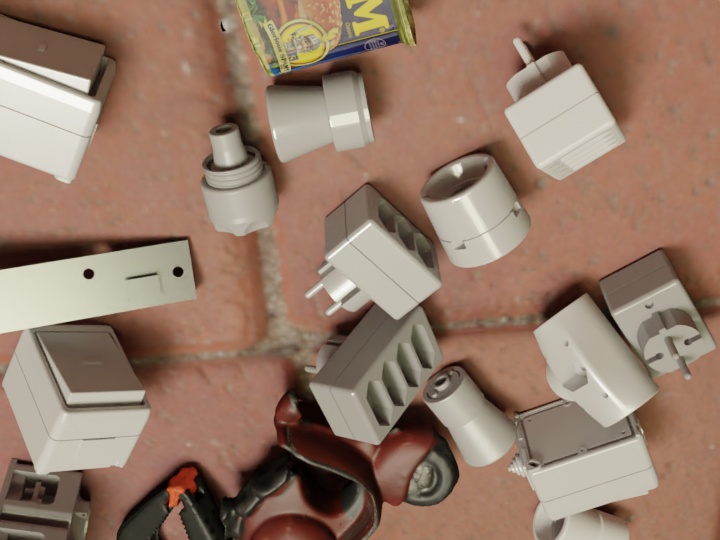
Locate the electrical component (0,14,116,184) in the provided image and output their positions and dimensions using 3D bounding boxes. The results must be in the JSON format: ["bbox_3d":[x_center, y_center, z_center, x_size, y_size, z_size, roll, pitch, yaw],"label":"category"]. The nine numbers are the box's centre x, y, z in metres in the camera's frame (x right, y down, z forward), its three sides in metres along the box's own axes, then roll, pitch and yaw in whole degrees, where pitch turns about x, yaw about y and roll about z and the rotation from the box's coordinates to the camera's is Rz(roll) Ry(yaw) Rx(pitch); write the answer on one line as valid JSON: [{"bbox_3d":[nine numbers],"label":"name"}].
[{"bbox_3d":[-0.188,-0.101,0.586,0.096,0.061,0.061,20,120,-15],"label":"electrical component"}]

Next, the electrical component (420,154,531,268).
[{"bbox_3d":[0.068,-0.037,0.646,0.055,0.055,0.047,-26,117,13],"label":"electrical component"}]

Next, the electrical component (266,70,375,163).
[{"bbox_3d":[-0.022,-0.088,0.613,0.055,0.045,0.045,-10,123,3],"label":"electrical component"}]

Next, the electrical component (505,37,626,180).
[{"bbox_3d":[0.107,-0.097,0.603,0.047,0.083,0.075,-31,81,16],"label":"electrical component"}]

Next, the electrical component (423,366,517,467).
[{"bbox_3d":[0.073,0.098,0.742,0.044,0.044,0.065,-31,115,16],"label":"electrical component"}]

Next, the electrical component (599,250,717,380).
[{"bbox_3d":[0.195,0.039,0.688,0.047,0.076,0.065,-29,120,15],"label":"electrical component"}]

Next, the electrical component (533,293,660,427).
[{"bbox_3d":[0.148,0.064,0.712,0.043,0.077,0.079,-32,170,-23],"label":"electrical component"}]

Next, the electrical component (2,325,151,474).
[{"bbox_3d":[-0.182,0.073,0.685,0.062,0.096,0.061,3,128,-40],"label":"electrical component"}]

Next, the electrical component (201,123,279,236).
[{"bbox_3d":[-0.073,-0.055,0.633,0.043,0.043,0.062,-10,122,3],"label":"electrical component"}]

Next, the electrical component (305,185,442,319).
[{"bbox_3d":[0.000,0.000,0.670,0.077,0.047,0.066,-39,117,20],"label":"electrical component"}]

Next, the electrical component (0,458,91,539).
[{"bbox_3d":[-0.241,0.245,0.782,0.060,0.105,0.186,10,122,-10],"label":"electrical component"}]

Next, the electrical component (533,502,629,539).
[{"bbox_3d":[0.169,0.196,0.810,0.065,0.044,0.044,22,119,-21],"label":"electrical component"}]

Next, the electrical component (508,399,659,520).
[{"bbox_3d":[0.152,0.131,0.754,0.096,0.061,0.061,-21,122,10],"label":"electrical component"}]

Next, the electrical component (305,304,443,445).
[{"bbox_3d":[-0.003,0.063,0.701,0.076,0.083,0.047,6,133,40],"label":"electrical component"}]
